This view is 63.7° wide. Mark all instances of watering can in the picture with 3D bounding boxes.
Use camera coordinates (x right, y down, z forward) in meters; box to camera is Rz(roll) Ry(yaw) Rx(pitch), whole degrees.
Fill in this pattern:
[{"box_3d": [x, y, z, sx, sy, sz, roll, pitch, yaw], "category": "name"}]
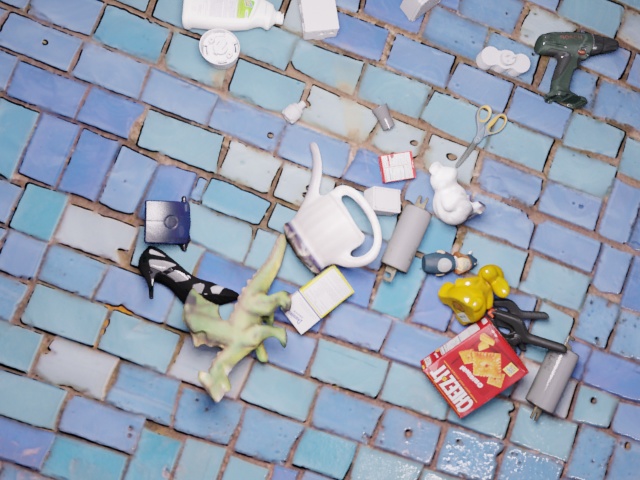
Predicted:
[{"box_3d": [0.004, -0.066, 1.308, 0.224, 0.351, 0.103, -34, -16, 0], "category": "watering can"}]

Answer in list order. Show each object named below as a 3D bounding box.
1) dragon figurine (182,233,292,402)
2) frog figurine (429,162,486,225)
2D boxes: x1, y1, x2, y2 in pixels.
[{"box_3d": [-0.203, 0.170, 1.232, 0.242, 0.416, 0.121, 10, -17, -26], "category": "dragon figurine"}, {"box_3d": [0.325, -0.117, 1.320, 0.158, 0.121, 0.140, 37, 24, -22], "category": "frog figurine"}]
